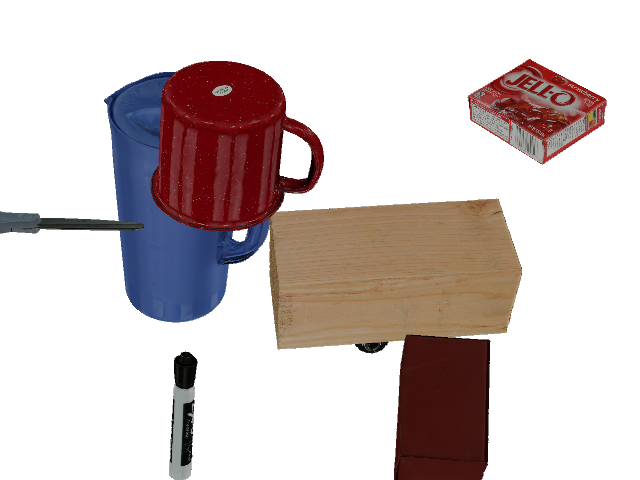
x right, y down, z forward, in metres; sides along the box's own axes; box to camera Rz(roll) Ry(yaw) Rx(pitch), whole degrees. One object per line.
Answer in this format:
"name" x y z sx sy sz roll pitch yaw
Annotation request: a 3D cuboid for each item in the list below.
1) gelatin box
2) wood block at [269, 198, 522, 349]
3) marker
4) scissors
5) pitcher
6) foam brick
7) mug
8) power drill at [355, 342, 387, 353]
"gelatin box" 0.179 -0.109 0.886 0.073 0.030 0.089 -32 48 -21
"wood block" 0.060 0.030 0.946 0.206 0.091 0.090 -4 -44 -6
"marker" -0.113 0.144 0.875 0.020 0.121 0.020 5 27 -3
"scissors" -0.257 -0.008 0.884 0.202 0.016 0.096 8 24 7
"pitcher" -0.134 -0.032 1.069 0.144 0.243 0.149 -8 42 -17
"foam brick" 0.072 0.101 0.632 0.051 0.078 0.053 5 -28 3
"mug" -0.055 -0.063 0.713 0.117 0.081 0.093 14 41 6
"power drill" 0.116 0.064 1.202 0.187 0.057 0.184 -3 28 -3
